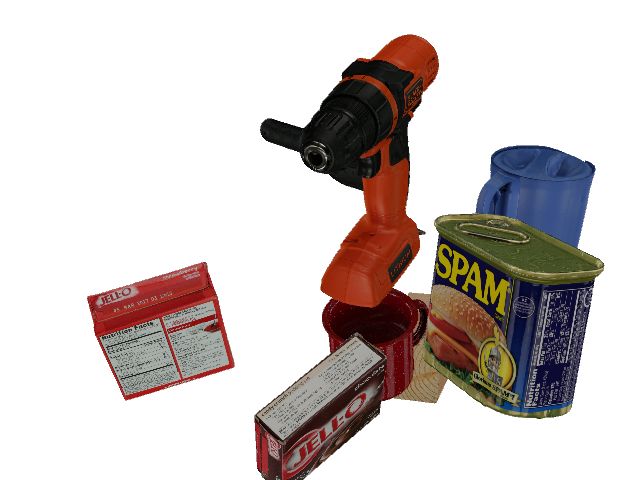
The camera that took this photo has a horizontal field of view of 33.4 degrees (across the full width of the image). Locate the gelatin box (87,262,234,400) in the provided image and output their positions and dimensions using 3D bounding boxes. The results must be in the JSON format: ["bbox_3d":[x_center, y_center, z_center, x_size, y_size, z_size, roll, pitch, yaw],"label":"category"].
[{"bbox_3d":[-0.095,0.056,0.648,0.073,0.030,0.089,-17,-35,-8],"label":"gelatin box"}]

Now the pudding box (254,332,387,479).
[{"bbox_3d":[0.000,0.136,0.838,0.039,0.090,0.113,39,61,24],"label":"pudding box"}]

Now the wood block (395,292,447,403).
[{"bbox_3d":[0.151,0.155,1.586,0.091,0.090,0.205,5,18,16],"label":"wood block"}]

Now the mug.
[{"bbox_3d":[0.060,0.099,1.054,0.117,0.081,0.093,-27,42,-26],"label":"mug"}]

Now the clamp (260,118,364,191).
[{"bbox_3d":[0.016,-0.096,1.134,0.120,0.039,0.172,-15,36,-23],"label":"clamp"}]

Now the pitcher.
[{"bbox_3d":[0.272,0.005,1.416,0.149,0.243,0.145,5,24,4],"label":"pitcher"}]

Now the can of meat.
[{"bbox_3d":[0.101,0.039,0.585,0.057,0.084,0.102,-3,19,-26],"label":"can of meat"}]

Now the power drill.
[{"bbox_3d":[0.037,-0.044,0.813,0.057,0.188,0.184,18,38,22],"label":"power drill"}]
